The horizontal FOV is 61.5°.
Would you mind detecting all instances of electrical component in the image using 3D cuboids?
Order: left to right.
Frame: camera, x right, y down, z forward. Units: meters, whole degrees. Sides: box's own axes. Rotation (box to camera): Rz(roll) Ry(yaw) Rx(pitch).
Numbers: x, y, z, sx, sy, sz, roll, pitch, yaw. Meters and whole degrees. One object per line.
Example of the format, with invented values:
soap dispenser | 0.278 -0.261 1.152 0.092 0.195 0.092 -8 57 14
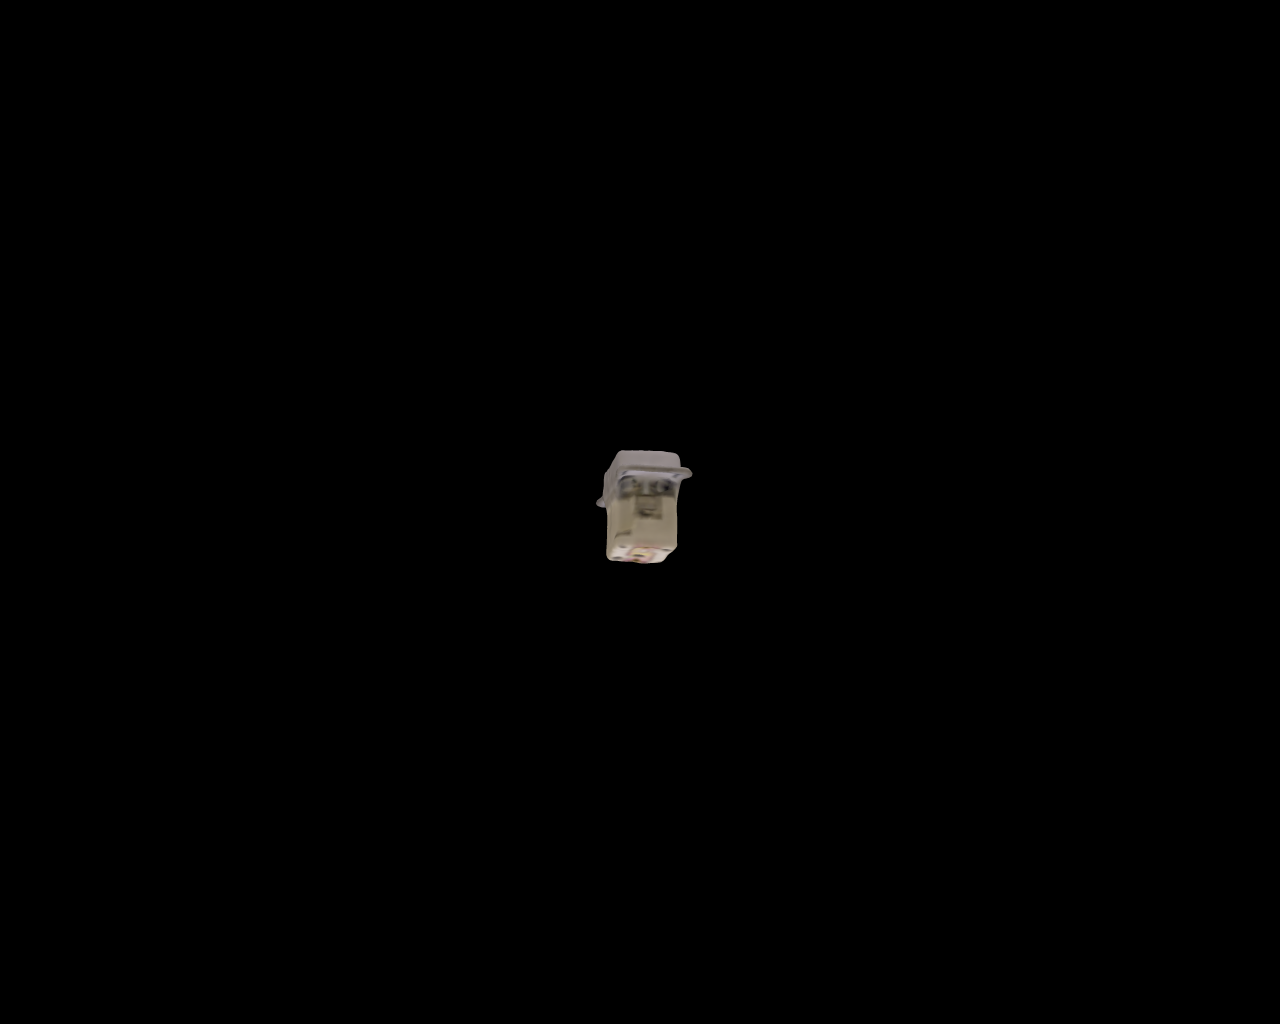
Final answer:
electrical component | 0.001 -0.003 0.650 0.042 0.064 0.081 3 -16 -11
